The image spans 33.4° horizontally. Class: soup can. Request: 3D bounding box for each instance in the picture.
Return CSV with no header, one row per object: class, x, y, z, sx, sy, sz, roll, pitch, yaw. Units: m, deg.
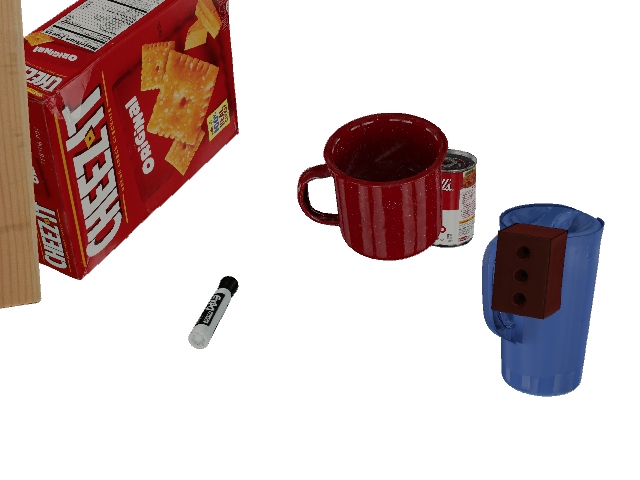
soup can,0.152,-0.051,1.287,0.068,0.102,0.068,-1,26,0

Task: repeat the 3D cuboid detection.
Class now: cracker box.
cracker box,-0.148,-0.099,0.805,0.072,0.164,0.213,20,46,22

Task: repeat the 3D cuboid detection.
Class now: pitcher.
pitcher,0.291,0.082,1.416,0.149,0.243,0.145,4,21,12

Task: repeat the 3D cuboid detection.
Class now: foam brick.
foam brick,0.192,0.027,0.982,0.053,0.078,0.051,9,16,28

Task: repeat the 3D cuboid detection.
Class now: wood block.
wood block,-0.219,-0.068,0.613,0.090,0.206,0.090,-8,27,-23

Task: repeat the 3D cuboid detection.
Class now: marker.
marker,-0.100,0.066,1.019,0.020,0.020,0.121,0,24,11

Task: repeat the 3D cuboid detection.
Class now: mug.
mug,0.040,-0.037,0.821,0.117,0.081,0.093,-7,40,0
